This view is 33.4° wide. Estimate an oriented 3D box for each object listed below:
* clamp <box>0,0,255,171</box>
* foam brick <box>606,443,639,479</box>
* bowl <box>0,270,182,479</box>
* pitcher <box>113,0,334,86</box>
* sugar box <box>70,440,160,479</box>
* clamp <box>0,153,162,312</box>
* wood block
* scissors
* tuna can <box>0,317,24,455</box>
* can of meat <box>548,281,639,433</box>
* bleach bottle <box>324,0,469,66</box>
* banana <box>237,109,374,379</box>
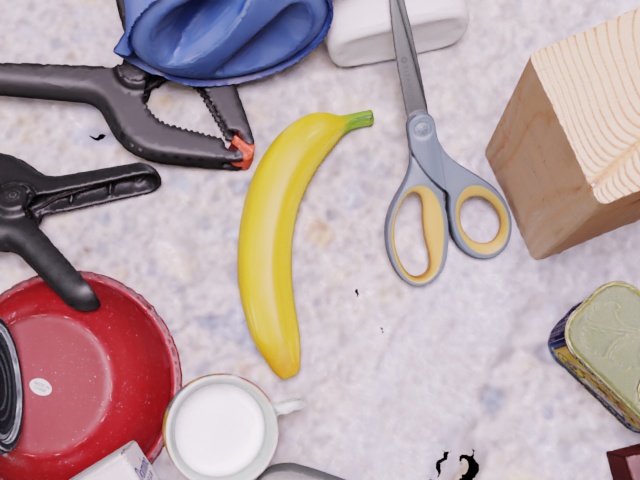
[{"bbox_3d":[-0.138,-0.112,0.746,0.210,0.036,0.164,44,77,5],"label":"clamp"},{"bbox_3d":[0.224,0.169,0.682,0.053,0.051,0.078,-13,81,-1],"label":"foam brick"},{"bbox_3d":[-0.176,0.097,0.710,0.162,0.055,0.162,-1,81,3],"label":"bowl"},{"bbox_3d":[-0.069,-0.239,0.709,0.149,0.145,0.243,-4,70,-22],"label":"pitcher"},{"bbox_3d":[-0.105,0.219,0.633,0.093,0.048,0.176,-33,91,2],"label":"sugar box"},{"bbox_3d":[-0.202,-0.011,0.722,0.171,0.039,0.120,5,48,7],"label":"clamp"},{"bbox_3d":[0.168,-0.057,0.641,0.091,0.206,0.090,-22,81,-2],"label":"wood block"},{"bbox_3d":[0.086,-0.067,0.711,0.096,0.016,0.202,2,102,-8],"label":"scissors"},{"bbox_3d":[-0.206,0.088,0.640,0.034,0.086,0.086,-8,81,0],"label":"tuna can"},{"bbox_3d":[0.198,0.079,0.680,0.057,0.084,0.102,-44,82,-5],"label":"can of meat"},{"bbox_3d":[0.027,-0.254,0.753,0.102,0.068,0.251,-12,78,0],"label":"bleach bottle"},{"bbox_3d":[-0.021,-0.008,0.728,0.069,0.037,0.198,16,82,6],"label":"banana"}]
